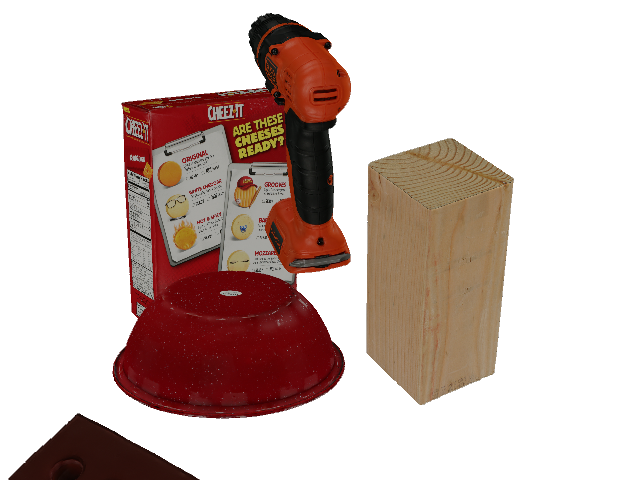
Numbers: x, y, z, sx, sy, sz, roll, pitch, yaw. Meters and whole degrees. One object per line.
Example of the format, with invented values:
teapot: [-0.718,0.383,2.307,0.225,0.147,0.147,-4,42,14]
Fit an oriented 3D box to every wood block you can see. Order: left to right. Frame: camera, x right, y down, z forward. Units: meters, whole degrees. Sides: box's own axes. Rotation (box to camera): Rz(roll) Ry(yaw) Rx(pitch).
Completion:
wood block: [0.101,0.028,0.938,0.090,0.206,0.091,-19,37,-25]

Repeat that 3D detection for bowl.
bowl: [-0.062,0.061,0.735,0.162,0.055,0.162,1,18,0]

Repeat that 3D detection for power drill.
power drill: [-0.020,-0.082,0.870,0.057,0.188,0.184,-9,27,-11]

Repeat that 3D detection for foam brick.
foam brick: [-0.084,0.119,0.439,0.078,0.051,0.052,21,45,26]

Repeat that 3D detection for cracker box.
cracker box: [-0.105,-0.034,1.043,0.163,0.214,0.072,-11,20,-34]
